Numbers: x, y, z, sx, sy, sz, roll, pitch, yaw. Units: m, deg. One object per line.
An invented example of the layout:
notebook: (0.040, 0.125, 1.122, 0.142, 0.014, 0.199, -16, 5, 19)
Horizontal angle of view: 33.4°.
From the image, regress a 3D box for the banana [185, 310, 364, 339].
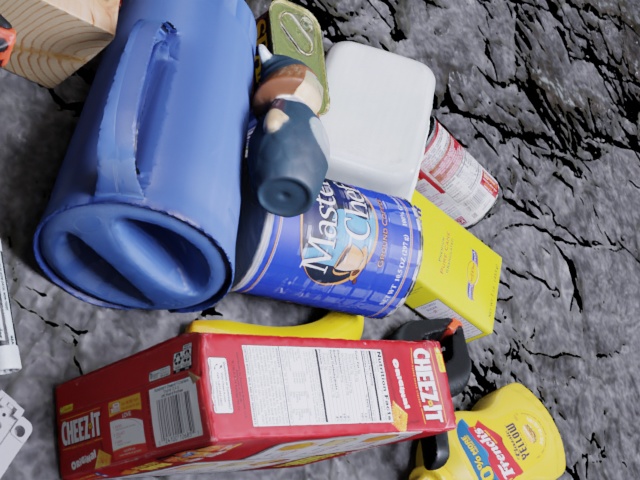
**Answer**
banana: (-0.022, 0.076, 0.850, 0.070, 0.037, 0.197, 45, 33, 23)

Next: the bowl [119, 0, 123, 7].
bowl: (-0.116, -0.244, 0.895, 0.161, 0.055, 0.162, 22, 56, -37)

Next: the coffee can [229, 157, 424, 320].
coffee can: (-0.005, 0.001, 0.832, 0.140, 0.103, 0.103, 13, 62, -29)

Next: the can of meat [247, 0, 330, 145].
can of meat: (-0.043, -0.136, 0.893, 0.057, 0.084, 0.102, 12, 63, -41)

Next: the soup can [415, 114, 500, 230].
soup can: (0.117, -0.064, 1.032, 0.102, 0.069, 0.068, 41, 47, -25)

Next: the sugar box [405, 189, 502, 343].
sugar box: (0.093, 0.012, 0.987, 0.176, 0.048, 0.093, 37, 48, -29)

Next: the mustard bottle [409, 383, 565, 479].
mustard bottle: (0.137, 0.193, 0.932, 0.191, 0.058, 0.096, -14, 74, -47)

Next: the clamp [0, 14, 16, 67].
clamp: (-0.296, -0.143, 0.650, 0.209, 0.036, 0.164, 22, 58, -17)

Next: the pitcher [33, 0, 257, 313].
pitcher: (-0.112, -0.082, 0.758, 0.144, 0.149, 0.242, 31, 48, -31)

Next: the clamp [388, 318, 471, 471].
clamp: (0.074, 0.112, 0.915, 0.120, 0.039, 0.171, 36, 34, -1)

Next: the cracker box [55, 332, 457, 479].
cracker box: (-0.042, 0.112, 0.713, 0.213, 0.164, 0.072, 7, 68, -43)

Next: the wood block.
wood block: (-0.199, -0.230, 0.779, 0.090, 0.090, 0.206, 23, 56, -36)

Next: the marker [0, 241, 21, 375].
marker: (-0.212, 0.027, 0.691, 0.020, 0.020, 0.121, 1, 70, -45)
